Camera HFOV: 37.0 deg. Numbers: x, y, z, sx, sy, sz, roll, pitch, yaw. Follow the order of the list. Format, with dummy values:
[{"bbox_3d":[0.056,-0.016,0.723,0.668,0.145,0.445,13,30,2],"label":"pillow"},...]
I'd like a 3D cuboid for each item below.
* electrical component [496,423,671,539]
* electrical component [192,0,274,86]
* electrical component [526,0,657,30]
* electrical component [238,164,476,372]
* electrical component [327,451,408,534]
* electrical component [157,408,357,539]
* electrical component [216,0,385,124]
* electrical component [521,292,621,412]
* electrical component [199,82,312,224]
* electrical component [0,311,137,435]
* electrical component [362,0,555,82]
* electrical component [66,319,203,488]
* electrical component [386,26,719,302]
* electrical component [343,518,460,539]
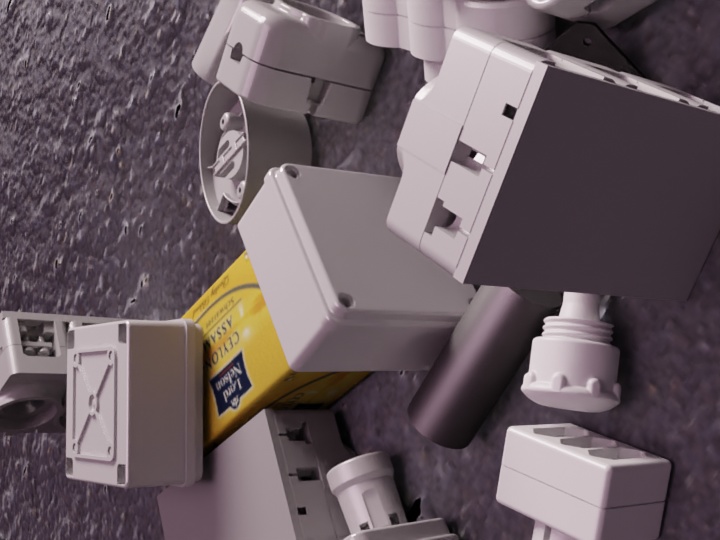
[{"bbox_3d":[0.104,0.120,0.517,0.066,0.047,0.076,16,99,52],"label":"electrical component"},{"bbox_3d":[-0.082,-0.164,0.784,0.077,0.044,0.079,-58,46,29],"label":"electrical component"},{"bbox_3d":[0.113,-0.171,0.529,0.054,0.059,0.095,-27,65,47],"label":"electrical component"},{"bbox_3d":[0.000,0.000,0.612,0.056,0.109,0.108,-52,49,38],"label":"electrical component"},{"bbox_3d":[0.006,0.137,0.644,0.040,0.040,0.046,-41,60,41],"label":"electrical component"},{"bbox_3d":[-0.066,0.162,0.712,0.150,0.062,0.089,-41,55,41],"label":"electrical component"},{"bbox_3d":[-0.035,-0.134,0.682,0.054,0.095,0.059,40,117,46],"label":"electrical component"},{"bbox_3d":[0.106,0.037,0.527,0.048,0.048,0.062,-1,78,51],"label":"electrical component"},{"bbox_3d":[-0.080,-0.080,0.757,0.099,0.064,0.099,-9,79,50],"label":"electrical component"},{"bbox_3d":[-0.217,0.086,0.838,0.089,0.150,0.061,-46,51,38],"label":"electrical component"},{"bbox_3d":[0.054,-0.127,0.607,0.138,0.052,0.073,30,135,48],"label":"electrical component"},{"bbox_3d":[-0.155,0.090,0.728,0.109,0.056,0.108,-9,80,54],"label":"electrical component"},{"bbox_3d":[0.093,-0.042,0.466,0.062,0.150,0.089,38,115,45],"label":"electrical component"},{"bbox_3d":[0.004,0.190,0.609,0.113,0.078,0.057,-43,57,40],"label":"electrical component"}]
